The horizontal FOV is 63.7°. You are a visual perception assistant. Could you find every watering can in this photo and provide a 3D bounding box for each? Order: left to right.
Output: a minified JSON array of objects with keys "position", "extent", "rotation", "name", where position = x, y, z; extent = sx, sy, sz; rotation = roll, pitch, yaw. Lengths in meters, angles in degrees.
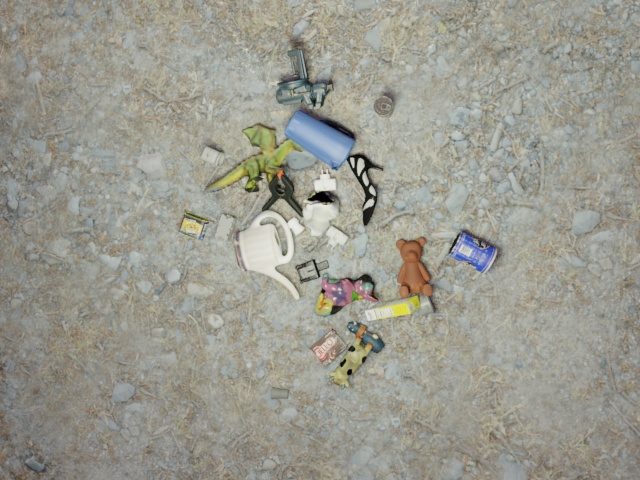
[{"position":[-0.200,0.067,1.910],"extent":[0.224,0.103,0.349],"rotation":[-13,83,8],"name":"watering can"}]

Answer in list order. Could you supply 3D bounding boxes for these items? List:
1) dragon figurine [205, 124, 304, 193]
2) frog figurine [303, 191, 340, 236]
[{"position":[-0.241,-0.315,1.937],"extent":[0.410,0.120,0.246],"rotation":[-7,73,6],"name":"dragon figurine"},{"position":[0.006,-0.096,1.903],"extent":[0.137,0.125,0.156],"rotation":[-6,127,0],"name":"frog figurine"}]
